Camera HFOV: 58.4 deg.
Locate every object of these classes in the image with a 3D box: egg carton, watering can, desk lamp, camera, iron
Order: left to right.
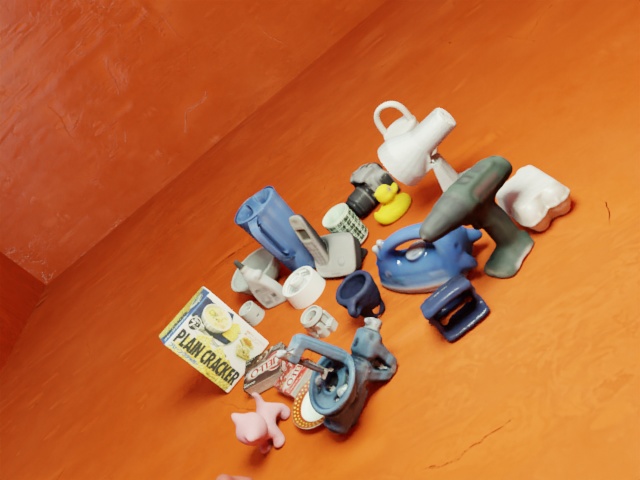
[{"bbox_3d":[0.120,-0.138,1.548,0.137,0.101,0.142,-47,27,-7],"label":"camera"},{"bbox_3d":[0.220,-0.282,1.515,0.101,0.194,0.172,-36,28,14],"label":"watering can"},{"bbox_3d":[0.192,0.025,1.171,0.257,0.142,0.119,-20,36,39],"label":"iron"},{"bbox_3d":[0.266,-0.182,1.288,0.203,0.214,0.118,-29,31,26],"label":"desk lamp"},{"bbox_3d":[0.409,-0.082,1.110,0.107,0.069,0.150,-40,27,7],"label":"egg carton"}]

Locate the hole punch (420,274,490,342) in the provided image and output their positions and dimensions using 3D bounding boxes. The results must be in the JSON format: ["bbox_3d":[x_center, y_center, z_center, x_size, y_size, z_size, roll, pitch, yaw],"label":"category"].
[{"bbox_3d":[0.233,0.113,1.047,0.108,0.091,0.101,-41,27,6],"label":"hole punch"}]

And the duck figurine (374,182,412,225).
[{"bbox_3d":[0.169,-0.097,1.440,0.104,0.086,0.077,-45,27,-3],"label":"duck figurine"}]

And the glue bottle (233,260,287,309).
[{"bbox_3d":[-0.164,0.109,1.500,0.078,0.173,0.037,-26,32,30],"label":"glue bottle"}]

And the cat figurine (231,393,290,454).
[{"bbox_3d":[-0.125,0.365,1.143,0.067,0.118,0.128,-29,30,25],"label":"cat figurine"}]

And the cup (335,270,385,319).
[{"bbox_3d":[0.093,0.134,1.203,0.091,0.095,0.118,-28,31,27],"label":"cup"}]

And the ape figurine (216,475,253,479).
[{"bbox_3d":[-0.159,0.470,1.067,0.078,0.092,0.076,-44,27,0],"label":"ape figurine"}]

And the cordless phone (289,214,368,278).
[{"bbox_3d":[0.013,0.005,1.396,0.147,0.185,0.094,-12,41,46],"label":"cordless phone"}]

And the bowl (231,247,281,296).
[{"bbox_3d":[-0.168,0.099,1.630,0.167,0.075,0.167,-32,29,21],"label":"bowl"}]

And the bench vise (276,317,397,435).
[{"bbox_3d":[0.024,0.216,1.041,0.121,0.220,0.207,-13,40,45],"label":"bench vise"}]

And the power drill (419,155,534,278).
[{"bbox_3d":[0.294,-0.030,1.038,0.230,0.209,0.075,-54,29,-19],"label":"power drill"}]
